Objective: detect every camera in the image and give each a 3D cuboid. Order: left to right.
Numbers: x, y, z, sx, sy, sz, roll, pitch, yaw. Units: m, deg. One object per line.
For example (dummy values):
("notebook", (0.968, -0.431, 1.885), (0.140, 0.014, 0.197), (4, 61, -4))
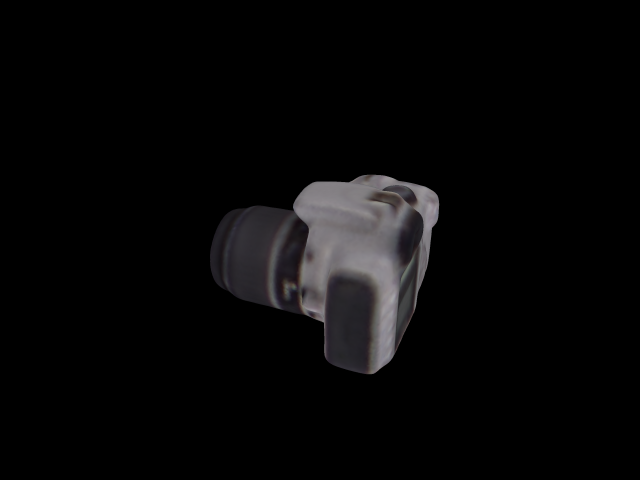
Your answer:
("camera", (0.004, 0.001, 0.400), (0.136, 0.101, 0.143), (11, 32, 18))
